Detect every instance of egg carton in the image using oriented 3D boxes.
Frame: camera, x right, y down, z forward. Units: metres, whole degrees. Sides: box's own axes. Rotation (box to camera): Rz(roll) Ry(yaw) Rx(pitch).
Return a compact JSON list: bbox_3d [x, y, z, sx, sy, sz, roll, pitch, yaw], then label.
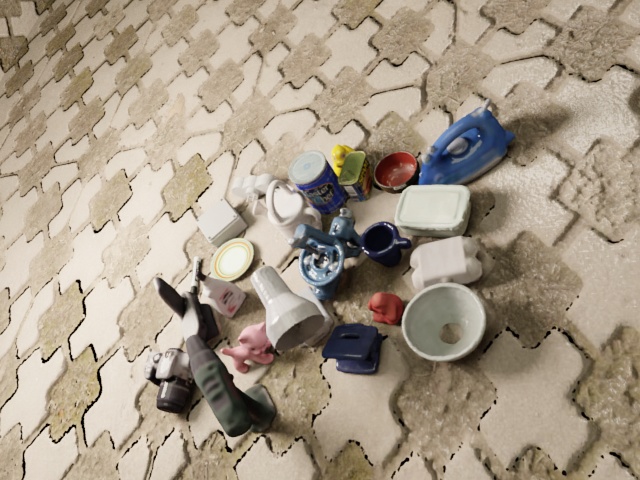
[{"bbox_3d":[0.266,0.053,1.217,0.150,0.070,0.107,-15,53,20],"label":"egg carton"}]

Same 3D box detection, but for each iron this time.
[{"bbox_3d":[0.313,-0.211,1.323,0.258,0.142,0.118,-37,49,2],"label":"iron"}]

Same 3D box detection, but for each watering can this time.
[{"bbox_3d":[-0.085,-0.068,1.412,0.172,0.195,0.101,-18,52,18],"label":"watering can"}]

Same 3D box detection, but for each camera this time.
[{"bbox_3d":[-0.357,0.332,1.353,0.142,0.101,0.137,-6,57,26],"label":"camera"}]

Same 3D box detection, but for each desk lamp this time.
[{"bbox_3d":[-0.061,0.155,1.233,0.118,0.214,0.202,-37,49,2],"label":"desk lamp"}]

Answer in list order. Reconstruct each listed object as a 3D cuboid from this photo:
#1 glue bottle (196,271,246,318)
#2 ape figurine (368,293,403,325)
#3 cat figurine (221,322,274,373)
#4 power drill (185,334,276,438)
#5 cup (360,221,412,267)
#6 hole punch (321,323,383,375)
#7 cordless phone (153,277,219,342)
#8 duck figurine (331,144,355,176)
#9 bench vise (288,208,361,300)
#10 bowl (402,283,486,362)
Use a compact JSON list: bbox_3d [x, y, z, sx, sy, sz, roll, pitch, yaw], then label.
[{"bbox_3d":[-0.249,0.121,1.388,0.037,0.174,0.078,18,69,37],"label":"glue bottle"},{"bbox_3d":[0.135,0.140,1.216,0.076,0.092,0.077,-36,49,3],"label":"ape figurine"},{"bbox_3d":[-0.163,0.239,1.297,0.127,0.118,0.067,-24,50,13],"label":"cat figurine"},{"bbox_3d":[-0.185,0.317,1.195,0.075,0.209,0.229,-39,49,1],"label":"power drill"},{"bbox_3d":[0.159,0.019,1.283,0.117,0.095,0.092,4,61,31],"label":"cup"},{"bbox_3d":[0.067,0.219,1.200,0.108,0.091,0.101,-3,58,27],"label":"hole punch"},{"bbox_3d":[-0.341,0.178,1.393,0.094,0.186,0.147,-38,49,2],"label":"cordless phone"},{"bbox_3d":[0.060,-0.217,1.505,0.077,0.086,0.104,-14,53,20],"label":"duck figurine"},{"bbox_3d":[0.001,0.006,1.297,0.121,0.220,0.207,-6,57,26],"label":"bench vise"},{"bbox_3d":[0.253,0.173,1.139,0.167,0.075,0.167,-14,53,20],"label":"bowl"}]
